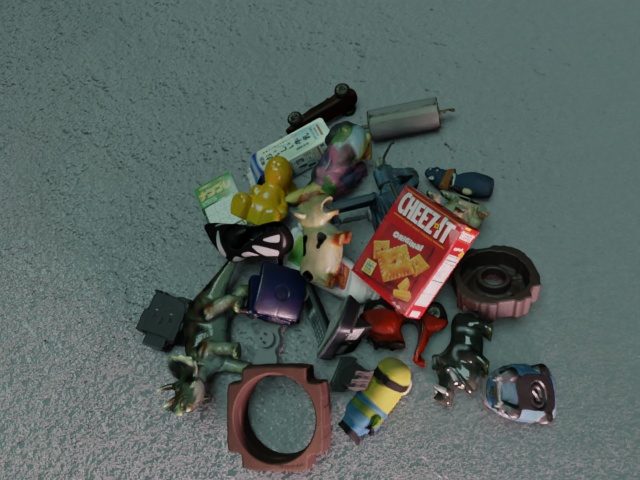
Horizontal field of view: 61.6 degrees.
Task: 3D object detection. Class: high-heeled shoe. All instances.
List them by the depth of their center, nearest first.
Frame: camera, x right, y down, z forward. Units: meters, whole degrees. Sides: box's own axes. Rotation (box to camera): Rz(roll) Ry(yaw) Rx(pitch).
[{"bbox_3d":[-0.166,-0.018,1.176,0.249,0.145,0.086,22,54,19],"label":"high-heeled shoe"}]

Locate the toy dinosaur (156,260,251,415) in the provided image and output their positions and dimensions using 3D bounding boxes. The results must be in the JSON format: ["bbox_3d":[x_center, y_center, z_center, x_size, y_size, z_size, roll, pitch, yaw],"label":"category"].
[{"bbox_3d":[-0.248,0.197,1.206,0.192,0.131,0.405,-5,60,13],"label":"toy dinosaur"}]

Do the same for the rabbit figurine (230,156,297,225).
[{"bbox_3d":[-0.106,-0.110,1.268,0.122,0.162,0.173,22,97,24],"label":"rabbit figurine"}]

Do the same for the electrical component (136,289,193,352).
[{"bbox_3d":[-0.362,0.194,1.267,0.115,0.058,0.134,12,71,22],"label":"electrical component"}]

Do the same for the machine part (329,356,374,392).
[{"bbox_3d":[0.059,0.273,1.082,0.039,0.139,0.084,33,73,-12],"label":"machine part"}]

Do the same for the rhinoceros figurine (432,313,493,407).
[{"bbox_3d":[0.279,0.235,1.060,0.112,0.073,0.190,14,72,19],"label":"rhinoceros figurine"}]

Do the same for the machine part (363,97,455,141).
[{"bbox_3d":[0.203,-0.292,1.302,0.243,0.079,0.079,-10,66,11],"label":"machine part"}]

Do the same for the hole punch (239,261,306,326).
[{"bbox_3d":[-0.093,0.116,1.166,0.092,0.142,0.116,-46,35,43],"label":"hole punch"}]

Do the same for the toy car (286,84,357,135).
[{"bbox_3d":[0.002,-0.323,1.365,0.202,0.089,0.053,-29,64,4],"label":"toy car"}]

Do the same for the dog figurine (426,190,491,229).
[{"bbox_3d":[0.271,-0.001,1.164,0.121,0.172,0.190,41,121,48],"label":"dog figurine"}]

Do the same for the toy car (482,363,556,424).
[{"bbox_3d":[0.357,0.285,0.996,0.103,0.161,0.109,-25,62,55],"label":"toy car"}]

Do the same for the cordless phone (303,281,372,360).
[{"bbox_3d":[0.018,0.145,1.137,0.089,0.146,0.184,-8,54,-30],"label":"cordless phone"}]

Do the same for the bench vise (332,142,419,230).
[{"bbox_3d":[0.114,-0.081,1.205,0.241,0.129,0.223,-14,79,-7],"label":"bench vise"}]

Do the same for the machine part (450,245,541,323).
[{"bbox_3d":[0.349,0.084,1.080,0.179,0.055,0.179,-7,41,6],"label":"machine part"}]

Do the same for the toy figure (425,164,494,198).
[{"bbox_3d":[0.311,-0.130,1.214,0.155,0.064,0.057,15,110,26],"label":"toy figure"}]

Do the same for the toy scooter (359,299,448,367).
[{"bbox_3d":[0.170,0.192,1.105,0.184,0.075,0.135,0,61,13],"label":"toy scooter"}]

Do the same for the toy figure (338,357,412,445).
[{"bbox_3d":[0.111,0.315,1.064,0.082,0.089,0.180,41,80,18],"label":"toy figure"}]

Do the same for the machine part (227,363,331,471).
[{"bbox_3d":[-0.081,0.351,1.084,0.202,0.087,0.201,-4,81,12],"label":"machine part"}]

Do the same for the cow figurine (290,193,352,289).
[{"bbox_3d":[-0.002,-0.003,1.136,0.127,0.085,0.194,12,103,21],"label":"cow figurine"}]

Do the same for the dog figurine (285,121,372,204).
[{"bbox_3d":[0.018,-0.149,1.236,0.109,0.191,0.219,33,59,18],"label":"dog figurine"}]
